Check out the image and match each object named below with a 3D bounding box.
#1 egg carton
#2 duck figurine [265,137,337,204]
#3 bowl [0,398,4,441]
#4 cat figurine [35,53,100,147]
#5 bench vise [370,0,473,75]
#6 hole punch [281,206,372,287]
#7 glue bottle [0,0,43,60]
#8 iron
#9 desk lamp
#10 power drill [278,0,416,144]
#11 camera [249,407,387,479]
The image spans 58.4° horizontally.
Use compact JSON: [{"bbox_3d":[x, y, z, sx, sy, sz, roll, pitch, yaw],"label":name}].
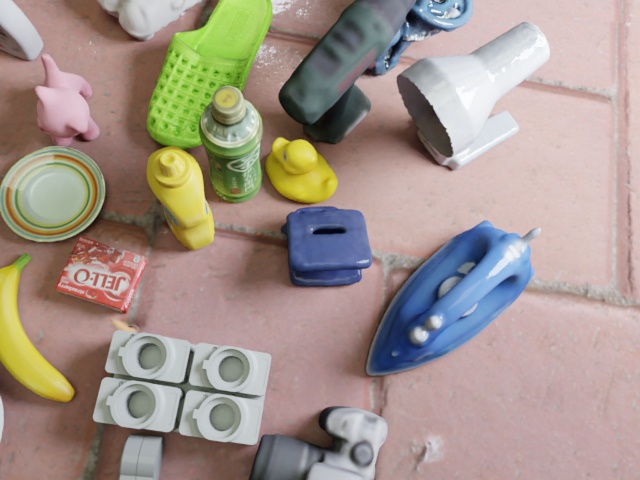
[{"bbox_3d":[-0.236,-0.359,0.822,0.107,0.069,0.150,43,74,7],"label":"egg carton"},{"bbox_3d":[-0.023,-0.099,0.761,0.104,0.086,0.077,32,73,4],"label":"duck figurine"},{"bbox_3d":[-0.426,0.208,0.633,0.167,0.074,0.167,2,74,-6],"label":"bowl"},{"bbox_3d":[-0.331,-0.176,0.733,0.067,0.117,0.128,-17,76,-10],"label":"cat figurine"},{"bbox_3d":[0.139,-0.322,0.774,0.121,0.219,0.208,39,74,6],"label":"bench vise"},{"bbox_3d":[0.007,0.003,0.732,0.109,0.091,0.101,-3,74,-7],"label":"hole punch"},{"bbox_3d":[-0.421,-0.300,0.730,0.078,0.173,0.037,20,73,0],"label":"glue bottle"},{"bbox_3d":[0.164,0.075,0.702,0.258,0.141,0.118,-40,81,-15],"label":"iron"},{"bbox_3d":[0.191,-0.180,0.742,0.203,0.213,0.118,-32,79,-14],"label":"desk lamp"},{"bbox_3d":[0.036,-0.220,0.739,0.075,0.208,0.230,39,74,6],"label":"power drill"},{"bbox_3d":[-0.005,0.254,0.653,0.137,0.101,0.143,17,73,-1],"label":"camera"}]
